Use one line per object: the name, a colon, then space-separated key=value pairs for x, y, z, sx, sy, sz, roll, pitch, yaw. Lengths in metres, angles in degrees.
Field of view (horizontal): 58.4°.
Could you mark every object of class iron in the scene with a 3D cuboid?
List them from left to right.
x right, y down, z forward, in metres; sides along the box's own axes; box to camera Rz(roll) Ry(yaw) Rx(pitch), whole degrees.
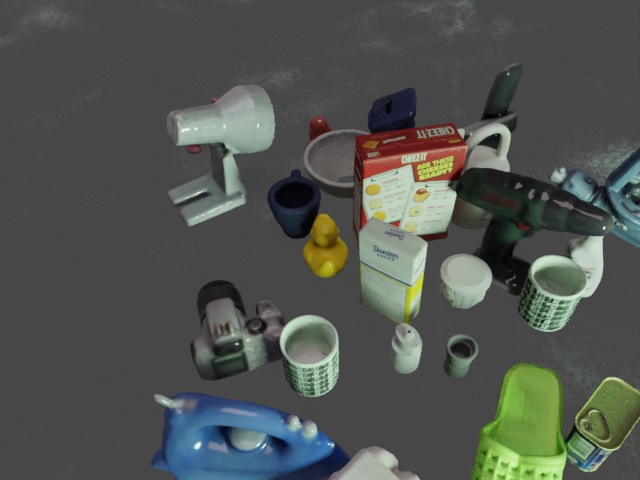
iron: x=-0.083 y=0.240 z=0.716 sx=0.258 sy=0.141 sz=0.118 roll=5 pitch=49 yaw=6

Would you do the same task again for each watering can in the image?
watering can: x=0.269 y=-0.124 z=0.994 sx=0.101 sy=0.194 sz=0.172 roll=-36 pitch=56 yaw=-26

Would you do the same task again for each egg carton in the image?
egg carton: x=0.051 y=0.324 z=0.686 sx=0.107 sy=0.069 sz=0.150 roll=36 pitch=58 yaw=29

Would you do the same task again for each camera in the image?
camera: x=-0.126 y=0.118 z=0.853 sx=0.143 sy=0.101 sz=0.136 roll=-14 pitch=49 yaw=-11

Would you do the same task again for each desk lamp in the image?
desk lamp: x=-0.181 y=-0.159 z=1.025 sx=0.203 sy=0.214 sz=0.117 roll=-27 pitch=53 yaw=-21

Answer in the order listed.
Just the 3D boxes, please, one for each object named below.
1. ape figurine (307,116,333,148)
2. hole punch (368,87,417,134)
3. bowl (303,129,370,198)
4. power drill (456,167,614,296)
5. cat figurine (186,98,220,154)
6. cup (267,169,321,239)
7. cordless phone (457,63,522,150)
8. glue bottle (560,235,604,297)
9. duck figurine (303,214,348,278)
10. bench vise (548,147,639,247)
ape figurine: x=-0.001 y=-0.209 z=1.145 sx=0.076 sy=0.092 sz=0.078 roll=22 pitch=53 yaw=20
hole punch: x=0.150 y=-0.258 z=1.185 sx=0.101 sy=0.091 sz=0.108 roll=4 pitch=49 yaw=5
bowl: x=0.053 y=-0.132 z=1.088 sx=0.167 sy=0.075 sz=0.167 roll=-1 pitch=48 yaw=1
power drill: x=0.311 y=-0.013 z=0.885 sx=0.229 sy=0.208 sz=0.076 roll=32 pitch=57 yaw=27
cat figurine: x=-0.217 y=-0.244 z=1.165 sx=0.128 sy=0.118 sz=0.067 roll=-6 pitch=48 yaw=-4
cup: x=-0.043 y=-0.058 z=1.011 sx=0.091 sy=0.095 sz=0.117 roll=-1 pitch=48 yaw=1
cordless phone: x=0.318 y=-0.251 z=1.112 sx=0.148 sy=0.185 sz=0.094 roll=-26 pitch=53 yaw=-20
glue bottle: x=0.401 y=0.025 z=0.872 sx=0.078 sy=0.173 sz=0.037 roll=-3 pitch=48 yaw=0
duck figurine: x=0.009 y=0.003 z=0.961 sx=0.077 sy=0.086 sz=0.104 roll=-4 pitch=48 yaw=-2
bench vise: x=0.489 y=-0.085 z=0.936 sx=0.207 sy=0.220 sz=0.121 roll=8 pitch=49 yaw=9
